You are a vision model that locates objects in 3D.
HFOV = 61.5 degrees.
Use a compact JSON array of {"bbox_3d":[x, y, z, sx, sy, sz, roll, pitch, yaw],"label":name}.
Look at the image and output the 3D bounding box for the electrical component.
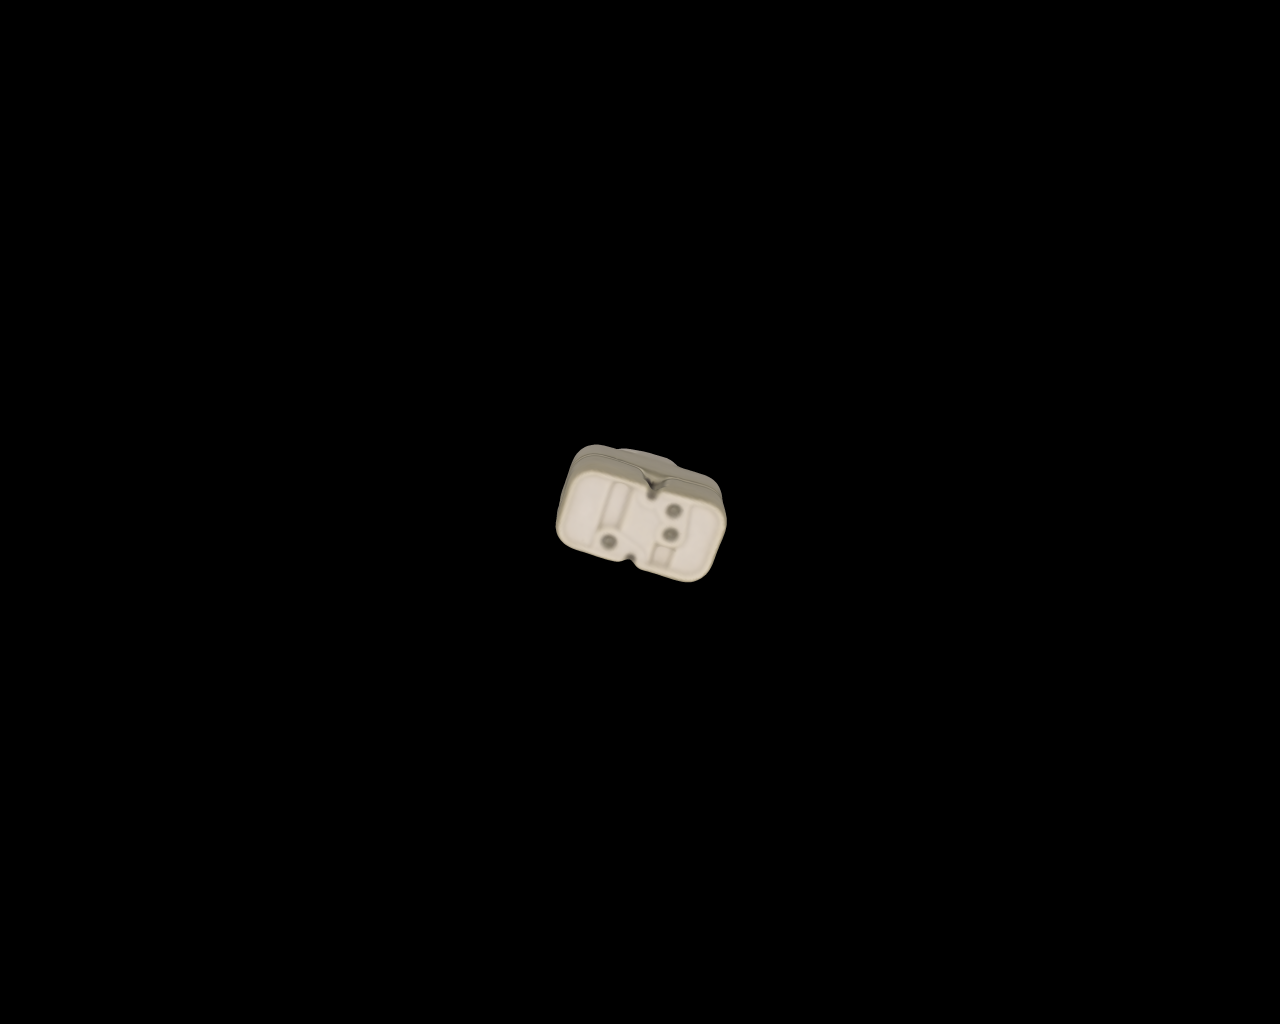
[{"bbox_3d":[0.001,-0.003,0.650,0.095,0.053,0.059,17,22,-7],"label":"electrical component"}]
